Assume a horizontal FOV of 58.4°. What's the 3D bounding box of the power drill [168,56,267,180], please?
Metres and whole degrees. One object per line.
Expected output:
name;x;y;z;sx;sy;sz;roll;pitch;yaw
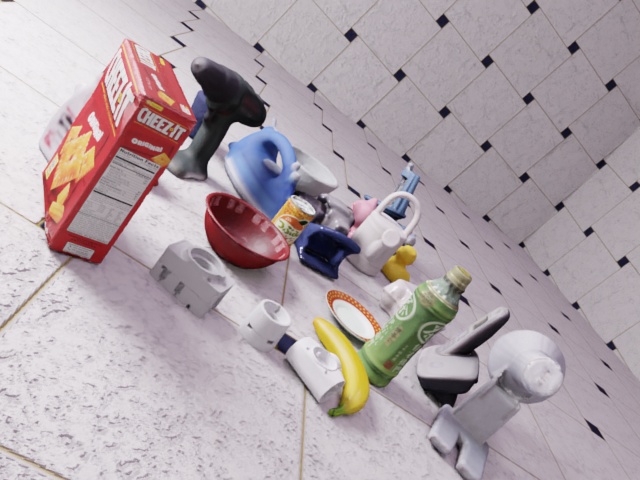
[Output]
power drill;-0.195;-0.210;1.018;0.075;0.208;0.230;45;19;17

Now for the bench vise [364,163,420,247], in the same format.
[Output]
bench vise;0.199;-0.074;1.450;0.207;0.219;0.122;48;20;24

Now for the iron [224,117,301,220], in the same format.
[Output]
iron;-0.094;-0.140;1.159;0.119;0.141;0.257;23;25;-42

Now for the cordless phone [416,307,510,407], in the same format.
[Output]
cordless phone;0.257;0.191;1.001;0.094;0.185;0.148;40;18;2

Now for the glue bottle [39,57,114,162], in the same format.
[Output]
glue bottle;-0.310;-0.171;0.761;0.078;0.173;0.037;46;19;20

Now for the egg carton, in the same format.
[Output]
egg carton;0.193;0.142;1.175;0.151;0.069;0.107;22;25;-43

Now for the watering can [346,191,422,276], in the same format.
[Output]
watering can;0.146;-0.018;1.256;0.101;0.194;0.172;29;21;-28

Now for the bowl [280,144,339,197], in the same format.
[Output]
bowl;-0.039;-0.158;1.413;0.168;0.074;0.167;35;19;-14

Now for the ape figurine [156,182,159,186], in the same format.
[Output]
ape figurine;-0.268;-0.144;0.909;0.076;0.092;0.077;29;21;-28

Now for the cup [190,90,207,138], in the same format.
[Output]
cup;-0.239;-0.248;1.203;0.092;0.095;0.117;31;20;-25

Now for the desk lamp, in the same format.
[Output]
desk lamp;0.291;0.245;0.895;0.118;0.213;0.204;43;19;11

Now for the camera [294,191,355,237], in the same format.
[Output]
camera;-0.004;-0.059;1.211;0.137;0.100;0.143;32;20;-21

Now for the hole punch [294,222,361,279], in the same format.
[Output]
hole punch;0.010;0.004;1.106;0.109;0.091;0.101;30;21;-28

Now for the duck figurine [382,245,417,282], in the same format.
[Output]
duck figurine;0.195;0.055;1.356;0.078;0.086;0.104;30;21;-28

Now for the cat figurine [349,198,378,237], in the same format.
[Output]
cat figurine;0.110;-0.043;1.368;0.128;0.117;0.067;33;19;-19
